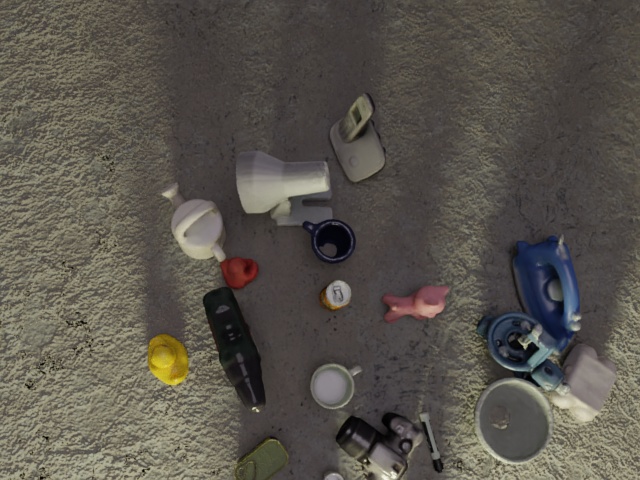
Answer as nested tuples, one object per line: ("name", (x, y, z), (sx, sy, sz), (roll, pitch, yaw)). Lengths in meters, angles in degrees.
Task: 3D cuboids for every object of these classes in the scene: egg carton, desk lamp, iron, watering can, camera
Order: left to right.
("watering can", (-0.245, -0.033, 1.119), (0.173, 0.194, 0.101), (30, 76, 0))
("desk lamp", (-0.064, -0.104, 1.147), (0.203, 0.213, 0.118), (-1, 78, -7))
("camera", (0.111, 0.395, 1.120), (0.137, 0.100, 0.143), (36, 76, 2))
("iron", (0.504, 0.112, 1.210), (0.119, 0.141, 0.258), (-10, 79, -9))
("egg carton", (0.556, 0.300, 1.213), (0.107, 0.069, 0.150), (33, 76, 1))

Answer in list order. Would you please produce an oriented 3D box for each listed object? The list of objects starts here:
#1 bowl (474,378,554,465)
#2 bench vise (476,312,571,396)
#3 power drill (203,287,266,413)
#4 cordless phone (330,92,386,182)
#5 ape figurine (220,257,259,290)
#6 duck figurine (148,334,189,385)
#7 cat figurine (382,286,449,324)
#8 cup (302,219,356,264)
("bowl", (0.384, 0.366, 1.174), (0.167, 0.074, 0.167), (2, 78, -7))
("bench vise", (0.432, 0.217, 1.138), (0.207, 0.219, 0.121), (28, 76, 0))
("power drill", (-0.154, 0.205, 1.072), (0.076, 0.208, 0.229), (-21, 81, -11))
("cordless phone", (0.090, -0.216, 1.206), (0.094, 0.185, 0.147), (-24, 82, -11))
("ape figurine", (-0.167, 0.059, 1.161), (0.078, 0.092, 0.076), (26, 76, -1))
("duck figurine", (-0.299, 0.231, 1.111), (0.077, 0.086, 0.104), (-27, 82, -12))
("cat figurine", (0.201, 0.131, 1.179), (0.128, 0.117, 0.067), (-7, 79, -9))
("cup", (0.011, 0.004, 1.194), (0.118, 0.095, 0.092), (31, 76, 0))
